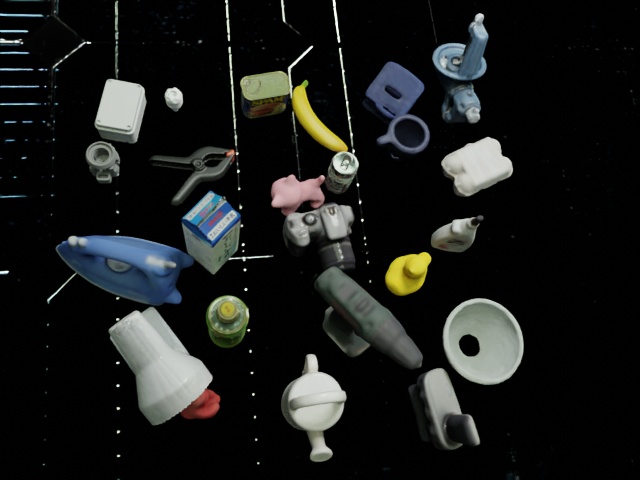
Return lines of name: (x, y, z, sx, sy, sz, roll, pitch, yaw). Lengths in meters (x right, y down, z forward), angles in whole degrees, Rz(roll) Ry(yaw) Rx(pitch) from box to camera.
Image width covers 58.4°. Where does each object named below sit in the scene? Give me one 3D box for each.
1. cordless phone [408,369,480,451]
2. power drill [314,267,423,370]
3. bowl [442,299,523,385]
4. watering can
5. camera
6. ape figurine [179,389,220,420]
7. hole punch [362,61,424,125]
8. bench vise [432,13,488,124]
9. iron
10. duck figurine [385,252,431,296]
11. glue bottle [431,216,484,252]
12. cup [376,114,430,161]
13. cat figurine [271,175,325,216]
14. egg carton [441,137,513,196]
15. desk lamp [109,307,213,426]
cordless phone: (0.239, 0.307, 1.044, 0.094, 0.185, 0.147, -15, 76, -14)
power drill: (0.076, 0.155, 1.050, 0.229, 0.208, 0.076, 45, 71, 6)
bowl: (0.314, 0.206, 1.147, 0.167, 0.074, 0.167, 3, 72, -9)
watering can: (-0.006, 0.291, 1.001, 0.101, 0.194, 0.173, -24, 78, -16)
camera: (0.010, 0.004, 1.142, 0.143, 0.100, 0.137, -13, 76, -13)
ape figurine: (-0.219, 0.284, 1.020, 0.076, 0.092, 0.078, -22, 78, -15)
hole punch: (0.164, -0.322, 1.276, 0.108, 0.091, 0.101, 36, 71, 2)
bench vise: (0.330, -0.371, 1.252, 0.122, 0.219, 0.207, -26, 79, -16)
iron: (-0.370, 0.033, 1.045, 0.258, 0.141, 0.119, 15, 71, -5)
duck figurine: (0.184, 0.064, 1.162, 0.105, 0.086, 0.077, -40, 83, -18)
glue bottle: (0.288, -0.017, 1.159, 0.078, 0.173, 0.037, 7, 72, -7)
cup: (0.169, -0.208, 1.239, 0.118, 0.095, 0.091, -16, 76, -14)
cat figurine: (-0.048, -0.099, 1.155, 0.128, 0.117, 0.067, -20, 77, -15)
egg carton: (0.348, -0.162, 1.270, 0.150, 0.069, 0.107, -26, 79, -16)
desk lamp: (-0.280, 0.205, 0.969, 0.118, 0.213, 0.203, -37, 82, -18)
